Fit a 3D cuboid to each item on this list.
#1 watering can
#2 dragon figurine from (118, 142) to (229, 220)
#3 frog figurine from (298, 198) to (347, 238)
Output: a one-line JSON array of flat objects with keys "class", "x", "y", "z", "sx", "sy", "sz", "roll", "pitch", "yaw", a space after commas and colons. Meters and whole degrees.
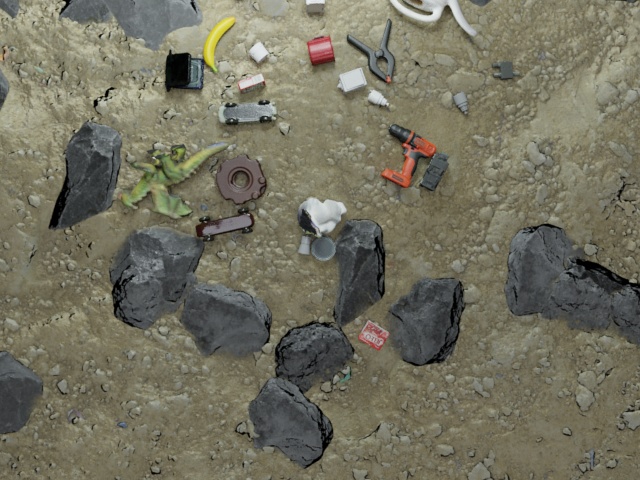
[{"class": "watering can", "x": 0.400, "y": -0.833, "z": 1.739, "sx": 0.347, "sy": 0.104, "sz": 0.224, "roll": 21, "pitch": 92, "yaw": -3}, {"class": "dragon figurine", "x": -0.497, "y": -0.191, "z": 1.758, "sx": 0.410, "sy": 0.124, "sz": 0.239, "roll": -8, "pitch": 111, "yaw": 0}, {"class": "frog figurine", "x": 0.005, "y": -0.090, "z": 1.781, "sx": 0.162, "sy": 0.120, "sz": 0.138, "roll": -37, "pitch": 86, "yaw": -35}]
